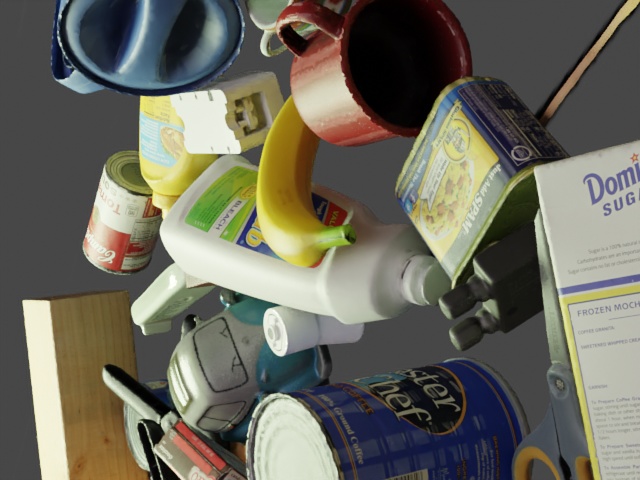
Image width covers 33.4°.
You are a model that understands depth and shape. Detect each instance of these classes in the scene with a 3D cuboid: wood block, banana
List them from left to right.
[{"bbox_3d":[-0.247,0.160,1.125,0.091,0.090,0.206,-5,91,57],"label":"wood block"},{"bbox_3d":[-0.012,-0.042,0.713,0.070,0.037,0.198,-26,38,14],"label":"banana"}]

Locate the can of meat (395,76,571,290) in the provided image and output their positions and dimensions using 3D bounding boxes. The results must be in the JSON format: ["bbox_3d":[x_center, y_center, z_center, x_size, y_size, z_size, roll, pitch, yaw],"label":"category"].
[{"bbox_3d":[0.093,-0.030,0.611,0.084,0.057,0.102,59,139,36],"label":"can of meat"}]

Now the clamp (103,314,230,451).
[{"bbox_3d":[-0.122,0.156,0.970,0.120,0.039,0.171,-42,71,26],"label":"clamp"}]

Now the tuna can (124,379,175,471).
[{"bbox_3d":[-0.160,0.181,1.047,0.086,0.033,0.086,13,105,55],"label":"tuna can"}]

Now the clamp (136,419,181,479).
[{"bbox_3d":[-0.111,0.259,0.886,0.036,0.209,0.164,-24,37,60],"label":"clamp"}]

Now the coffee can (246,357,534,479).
[{"bbox_3d":[0.041,0.131,0.638,0.103,0.140,0.103,13,106,55],"label":"coffee can"}]

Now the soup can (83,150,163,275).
[{"bbox_3d":[-0.182,-0.026,1.019,0.068,0.068,0.102,56,137,36],"label":"soup can"}]

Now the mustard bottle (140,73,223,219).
[{"bbox_3d":[-0.121,-0.103,0.921,0.096,0.058,0.192,23,114,48],"label":"mustard bottle"}]

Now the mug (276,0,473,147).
[{"bbox_3d":[0.024,-0.108,0.657,0.082,0.117,0.093,-9,58,62],"label":"mug"}]

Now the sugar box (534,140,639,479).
[{"bbox_3d":[0.165,0.041,0.505,0.094,0.048,0.176,-13,81,36],"label":"sugar box"}]

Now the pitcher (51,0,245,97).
[{"bbox_3d":[-0.143,-0.235,0.831,0.145,0.149,0.243,93,170,-55],"label":"pitcher"}]

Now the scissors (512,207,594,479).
[{"bbox_3d":[0.123,0.084,0.583,0.096,0.016,0.202,-15,95,58],"label":"scissors"}]

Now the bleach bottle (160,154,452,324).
[{"bbox_3d":[-0.005,0.001,0.745,0.251,0.102,0.068,13,144,48],"label":"bleach bottle"}]

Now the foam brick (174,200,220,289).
[{"bbox_3d":[-0.083,-0.002,0.886,0.053,0.051,0.078,-16,82,57],"label":"foam brick"}]

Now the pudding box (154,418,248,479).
[{"bbox_3d":[-0.069,0.198,0.849,0.039,0.113,0.090,-52,37,-7],"label":"pudding box"}]
